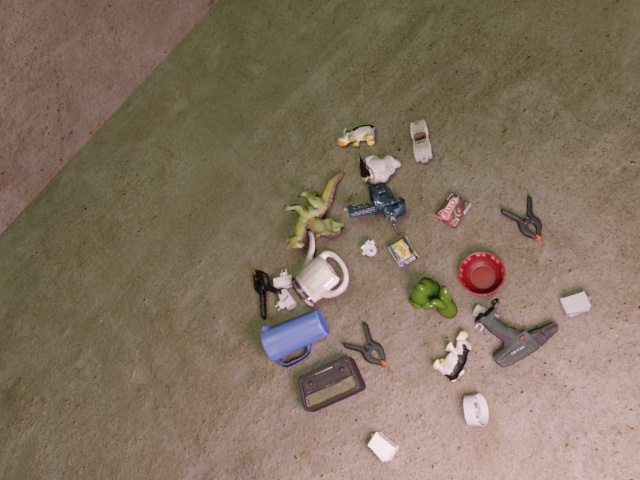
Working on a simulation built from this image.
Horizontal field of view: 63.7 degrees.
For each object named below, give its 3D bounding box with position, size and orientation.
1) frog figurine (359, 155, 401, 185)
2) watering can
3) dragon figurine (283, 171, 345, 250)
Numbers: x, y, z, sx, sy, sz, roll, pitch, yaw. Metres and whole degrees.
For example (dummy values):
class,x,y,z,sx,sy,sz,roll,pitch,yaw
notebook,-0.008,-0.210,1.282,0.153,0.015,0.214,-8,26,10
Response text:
class,x,y,z,sx,sy,sz,roll,pitch,yaw
frog figurine,0.249,-0.302,2.151,0.160,0.120,0.140,-16,46,-24
watering can,-0.024,0.121,2.070,0.224,0.102,0.354,-41,47,0
dragon figurine,0.007,-0.108,2.152,0.413,0.120,0.246,-37,67,-11
